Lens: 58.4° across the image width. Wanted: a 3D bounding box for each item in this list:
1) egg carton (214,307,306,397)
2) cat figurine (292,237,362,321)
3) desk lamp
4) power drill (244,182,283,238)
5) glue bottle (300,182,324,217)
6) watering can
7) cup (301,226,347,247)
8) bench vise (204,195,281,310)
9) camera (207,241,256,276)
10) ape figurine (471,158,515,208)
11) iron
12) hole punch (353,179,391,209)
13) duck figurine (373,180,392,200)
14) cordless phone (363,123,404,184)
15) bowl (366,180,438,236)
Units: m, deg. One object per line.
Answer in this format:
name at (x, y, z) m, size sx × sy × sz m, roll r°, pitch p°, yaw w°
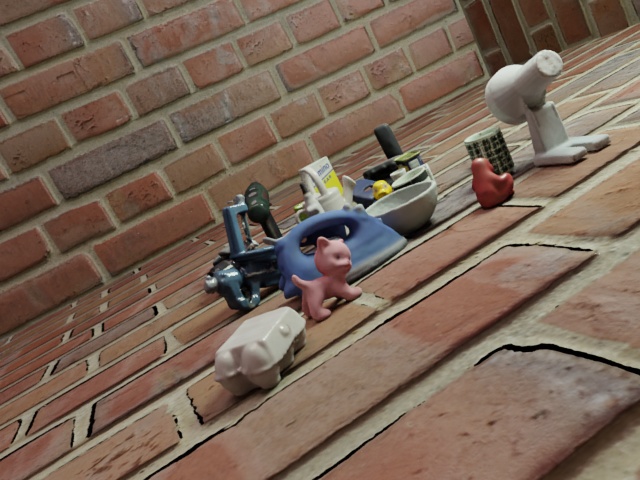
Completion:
egg carton at (-0.082, 0.157, 0.824) m, size 0.107 × 0.069 × 0.150 m, roll -21°, pitch 13°, yaw 26°
cat figurine at (0.010, 0.053, 0.955) m, size 0.128 × 0.118 × 0.067 m, roll -32°, pitch 13°, yaw -23°
desk lamp at (0.445, -0.265, 1.147) m, size 0.118 × 0.214 × 0.203 m, roll -29°, pitch 12°, yaw -11°
power drill at (-0.140, -0.051, 1.529) m, size 0.075 × 0.208 × 0.229 m, roll -27°, pitch 11°, yaw 2°
glue bottle at (-0.006, -0.057, 1.342) m, size 0.037 × 0.173 × 0.078 m, roll -26°, pitch 12°, yaw 6°
watering can at (0.012, -0.098, 1.432) m, size 0.173 × 0.194 × 0.100 m, roll -35°, pitch 14°, yaw -36°
cup at (0.011, 0.004, 1.230) m, size 0.118 × 0.095 × 0.091 m, roll -29°, pitch 12°, yaw -11°
bench vise at (-0.160, 0.025, 1.206) m, size 0.121 × 0.220 × 0.208 m, roll -18°, pitch 14°, yaw 37°
camera at (-0.238, 0.070, 1.485) m, size 0.142 × 0.101 × 0.137 m, roll -14°, pitch 17°, yaw 47°
ape figurine at (0.314, -0.112, 1.073) m, size 0.076 × 0.092 × 0.077 m, roll -34°, pitch 13°, yaw -30°
iron at (0.025, 0.006, 1.072) m, size 0.258 × 0.141 × 0.118 m, roll -28°, pitch 12°, yaw -7°
hole punch at (0.133, -0.120, 1.520) m, size 0.100 × 0.091 × 0.109 m, roll -15°, pitch 16°, yaw 45°
duck figurine at (0.161, -0.107, 1.414) m, size 0.077 × 0.086 × 0.104 m, roll -24°, pitch 12°, yaw 12°
cordless phone at (0.186, -0.245, 1.719) m, size 0.147 × 0.185 × 0.094 m, roll -23°, pitch 12°, yaw 18°
bowl at (0.174, -0.054, 1.177) m, size 0.167 × 0.075 × 0.167 m, roll -26°, pitch 11°, yaw 6°
